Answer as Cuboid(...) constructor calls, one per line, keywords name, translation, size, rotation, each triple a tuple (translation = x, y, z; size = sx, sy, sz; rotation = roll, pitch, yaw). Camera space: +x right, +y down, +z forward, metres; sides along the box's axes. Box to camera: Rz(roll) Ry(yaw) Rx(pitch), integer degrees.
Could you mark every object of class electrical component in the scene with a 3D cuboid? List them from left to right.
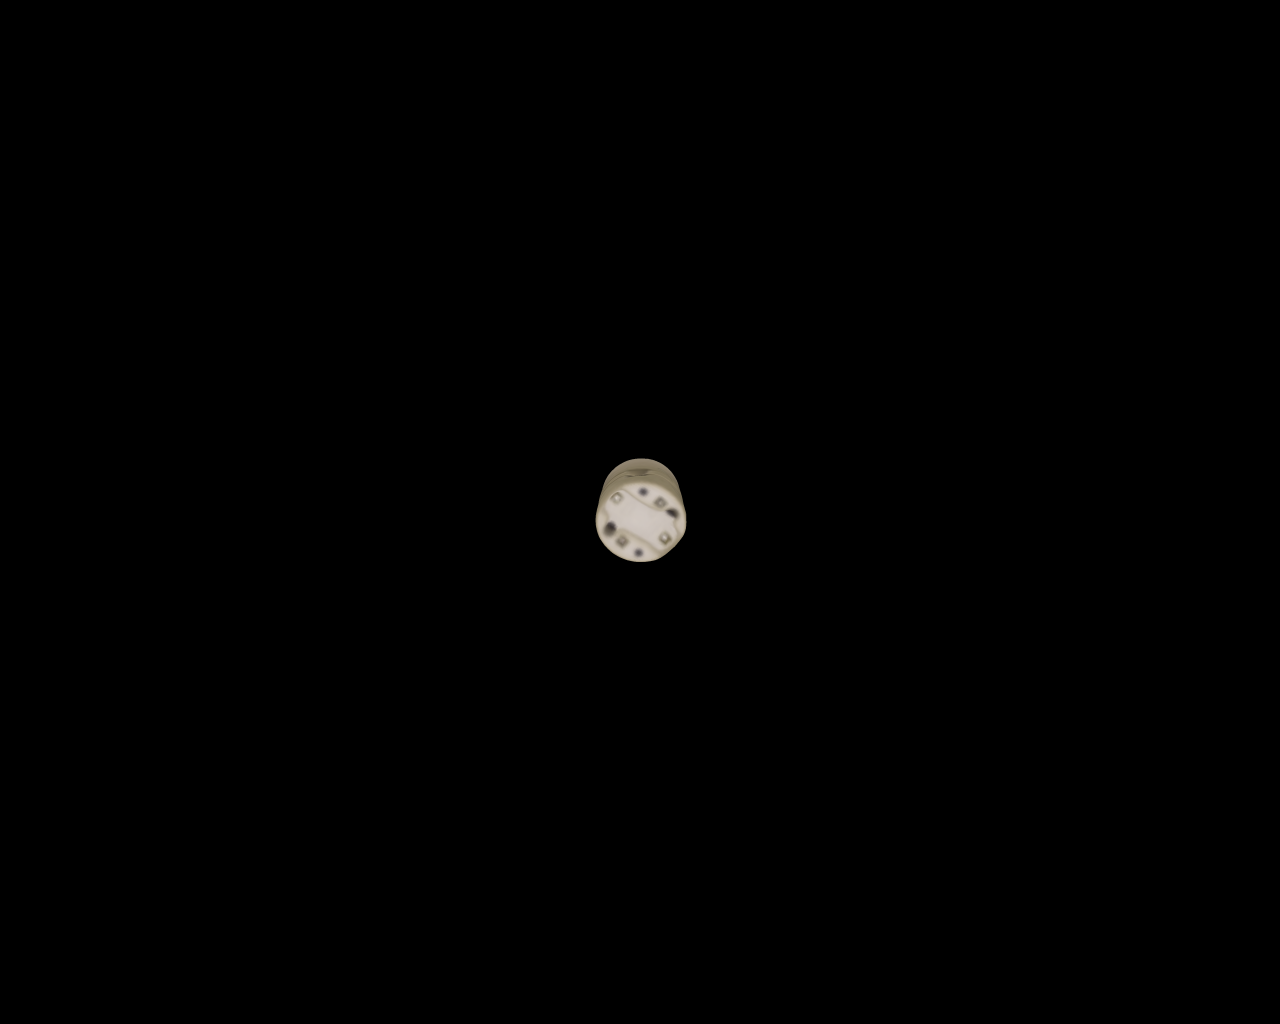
Cuboid(name="electrical component", translation=(0.001, -0.003, 0.650), size=(0.055, 0.055, 0.047), rotation=(0, 23, 0))
